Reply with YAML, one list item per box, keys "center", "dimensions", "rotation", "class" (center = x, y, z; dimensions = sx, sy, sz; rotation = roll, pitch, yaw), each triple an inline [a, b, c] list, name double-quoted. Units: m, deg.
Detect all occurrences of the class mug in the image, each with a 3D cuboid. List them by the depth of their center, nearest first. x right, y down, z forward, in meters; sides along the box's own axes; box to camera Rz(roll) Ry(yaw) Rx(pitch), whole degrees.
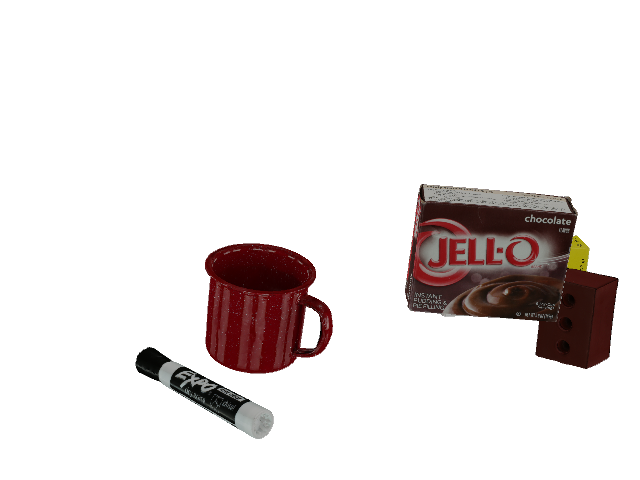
- center: [-0.043, 0.062, 0.895]
  dimensions: [0.117, 0.081, 0.093]
  rotation: [17, 26, 20]
  class: "mug"

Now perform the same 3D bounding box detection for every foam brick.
- center: [0.232, 0.070, 0.967]
  dimensions: [0.053, 0.078, 0.051]
  rotation: [13, 18, 36]
  class: "foam brick"

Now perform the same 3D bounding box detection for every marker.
- center: [-0.077, 0.094, 0.675]
  dimensions: [0.121, 0.020, 0.020]
  rotation: [20, 13, 41]
  class: "marker"

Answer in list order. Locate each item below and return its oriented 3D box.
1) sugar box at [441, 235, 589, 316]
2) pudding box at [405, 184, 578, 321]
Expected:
- center: [0.230, 0.043, 1.290]
  dimensions: [0.176, 0.093, 0.048]
  rotation: [-2, 21, -9]
  class: "sugar box"
- center: [0.123, 0.009, 0.779]
  dimensions: [0.113, 0.090, 0.039]
  rotation: [3, 28, -1]
  class: "pudding box"
